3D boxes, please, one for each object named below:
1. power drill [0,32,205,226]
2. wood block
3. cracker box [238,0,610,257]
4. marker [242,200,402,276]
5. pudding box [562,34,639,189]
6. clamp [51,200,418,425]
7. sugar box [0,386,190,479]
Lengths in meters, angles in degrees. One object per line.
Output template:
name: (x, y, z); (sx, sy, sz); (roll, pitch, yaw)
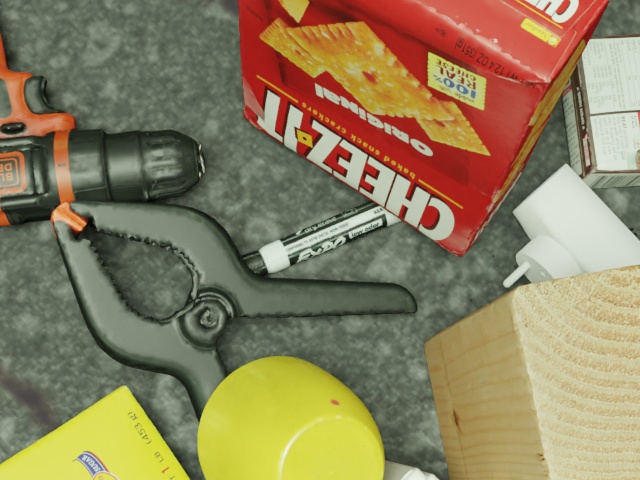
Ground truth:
power drill: (-0.168, -0.101, 0.623); (0.184, 0.057, 0.187); (-7, 80, -6)
wood block: (0.120, 0.075, 0.537); (0.090, 0.206, 0.091); (-9, 80, -7)
cracker box: (0.039, -0.091, 0.546); (0.164, 0.214, 0.072); (34, 71, 10)
marker: (-0.004, 0.001, 0.637); (0.121, 0.020, 0.020); (-23, 82, -9)
pudding box: (0.210, -0.081, 0.661); (0.113, 0.039, 0.090); (-3, 79, -8)
clamp: (-0.066, 0.054, 0.595); (0.210, 0.036, 0.164); (30, 80, -13)
sugar box: (-0.153, 0.163, 0.557); (0.176, 0.048, 0.093); (-33, 83, -29)
